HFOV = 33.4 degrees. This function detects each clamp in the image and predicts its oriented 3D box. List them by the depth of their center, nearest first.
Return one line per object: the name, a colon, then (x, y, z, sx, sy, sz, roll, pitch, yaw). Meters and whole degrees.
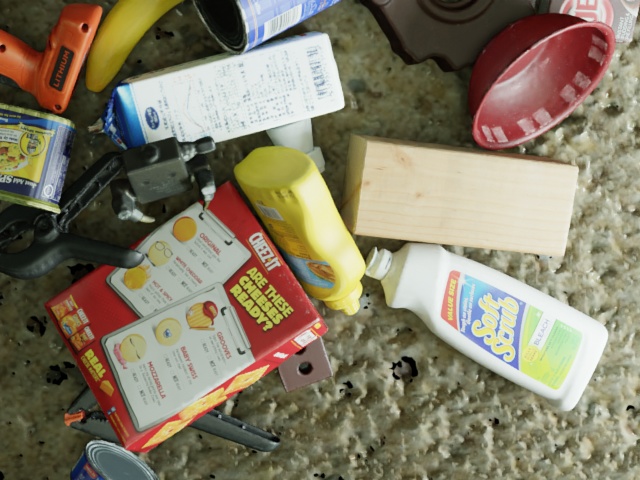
clamp: (-0.248, -0.018, 1.007, 0.171, 0.039, 0.120, -9, 61, 8)
clamp: (-0.146, 0.161, 1.064, 0.210, 0.036, 0.164, -20, 95, -1)

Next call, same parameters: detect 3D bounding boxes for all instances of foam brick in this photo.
foam brick: (-0.025, 0.102, 1.063, 0.053, 0.051, 0.078, -19, 102, -4)

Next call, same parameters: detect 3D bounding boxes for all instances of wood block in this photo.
wood block: (0.132, -0.045, 1.036, 0.206, 0.091, 0.090, 6, 100, -9)

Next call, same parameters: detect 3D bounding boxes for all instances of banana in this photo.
banana: (-0.146, -0.215, 0.995, 0.198, 0.037, 0.069, -31, 101, -1)

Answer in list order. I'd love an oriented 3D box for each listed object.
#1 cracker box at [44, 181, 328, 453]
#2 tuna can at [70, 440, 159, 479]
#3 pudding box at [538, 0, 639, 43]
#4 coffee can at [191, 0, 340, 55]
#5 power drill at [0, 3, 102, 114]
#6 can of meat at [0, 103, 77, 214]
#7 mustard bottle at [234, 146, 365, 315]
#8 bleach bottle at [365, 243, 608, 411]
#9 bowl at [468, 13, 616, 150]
cracker box: (-0.125, 0.074, 1.006, 0.213, 0.072, 0.164, -34, 74, 0)
tuna can: (-0.201, 0.236, 1.049, 0.086, 0.086, 0.034, 33, 97, -12)
pudding box: (0.266, -0.254, 1.040, 0.090, 0.039, 0.113, 7, 100, -9)
coffee can: (-0.037, -0.242, 0.952, 0.140, 0.103, 0.103, -32, 103, -19)
power drill: (-0.294, -0.204, 0.943, 0.187, 0.057, 0.185, 21, 124, -10)
can of meat: (-0.278, -0.077, 0.967, 0.102, 0.057, 0.084, 13, 87, 5)
mustard bottle: (-0.006, 0.001, 1.019, 0.058, 0.096, 0.191, -46, 128, -24)
bleach bottle: (0.158, 0.078, 1.078, 0.250, 0.068, 0.102, 24, 95, -9)
bowl: (0.197, -0.160, 1.010, 0.162, 0.162, 0.055, -34, 63, 0)
